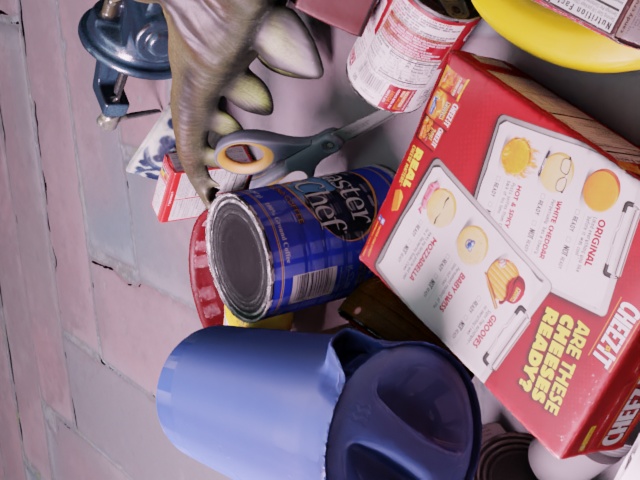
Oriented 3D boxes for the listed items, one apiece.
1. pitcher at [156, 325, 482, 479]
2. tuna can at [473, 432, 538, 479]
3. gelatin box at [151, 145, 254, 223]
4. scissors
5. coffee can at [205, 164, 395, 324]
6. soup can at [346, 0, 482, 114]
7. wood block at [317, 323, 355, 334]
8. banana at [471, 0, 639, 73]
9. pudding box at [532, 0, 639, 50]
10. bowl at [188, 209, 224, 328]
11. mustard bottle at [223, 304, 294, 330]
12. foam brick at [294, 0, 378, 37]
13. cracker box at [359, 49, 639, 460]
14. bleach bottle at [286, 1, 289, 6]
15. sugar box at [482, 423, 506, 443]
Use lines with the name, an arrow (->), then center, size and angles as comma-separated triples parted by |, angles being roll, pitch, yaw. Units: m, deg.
pitcher -> -0.010, 0.134, 0.757 | 0.243, 0.144, 0.149 | 3, 80, 53
tuna can -> 0.140, 0.176, 0.729 | 0.086, 0.086, 0.034 | 53, 143, 34
gelatin box -> -0.116, -0.056, 1.053 | 0.030, 0.089, 0.073 | 61, 145, 30
scissors -> -0.011, -0.085, 0.853 | 0.202, 0.096, 0.016 | -40, 31, 46
coffee can -> -0.006, 0.001, 0.846 | 0.103, 0.140, 0.103 | 28, 124, 52
soup can -> 0.066, -0.145, 0.746 | 0.068, 0.068, 0.102 | 63, 147, 22
wood block -> 0.015, 0.181, 0.929 | 0.090, 0.090, 0.206 | 46, 138, 40
banana -> 0.144, -0.142, 0.650 | 0.198, 0.037, 0.070 | 46, 137, 41
pudding box -> 0.163, -0.172, 0.580 | 0.090, 0.039, 0.114 | 43, 119, 41
bowl -> -0.069, 0.043, 1.046 | 0.162, 0.055, 0.162 | 28, 124, 52
mustard bottle -> -0.065, 0.123, 0.953 | 0.096, 0.058, 0.192 | -114, 29, -54
foam brick -> 0.020, -0.190, 0.730 | 0.053, 0.051, 0.078 | -85, 17, -58
cracker box -> 0.134, 0.002, 0.664 | 0.214, 0.071, 0.164 | 45, 122, 41
bleach bottle -> -0.105, -0.296, 0.975 | 0.251, 0.067, 0.103 | 61, 137, 31
sugar box -> 0.149, 0.228, 0.773 | 0.176, 0.048, 0.093 | 57, 144, 35
